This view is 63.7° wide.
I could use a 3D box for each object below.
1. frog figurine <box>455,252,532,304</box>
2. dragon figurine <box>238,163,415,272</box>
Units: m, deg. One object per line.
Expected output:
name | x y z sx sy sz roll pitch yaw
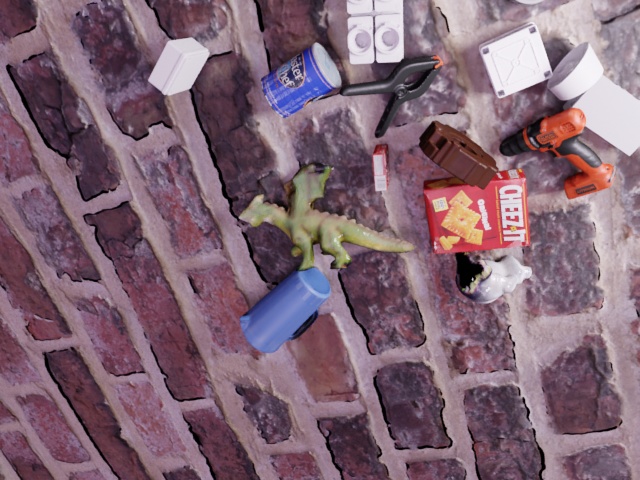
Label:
frog figurine | 0.397 0.089 1.182 0.159 0.137 0.123 13 83 -26
dragon figurine | 0.004 -0.061 1.222 0.409 0.124 0.240 -8 104 17
